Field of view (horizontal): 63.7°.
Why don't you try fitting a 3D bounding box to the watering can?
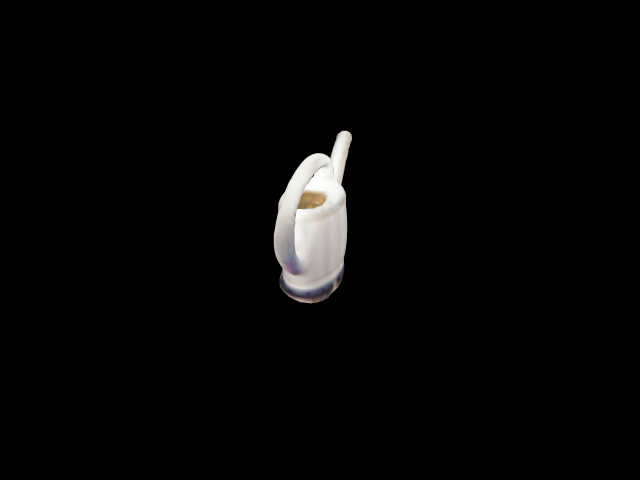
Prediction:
[{"bbox_3d":[0.003,-0.043,0.850,0.104,0.220,0.354,8,29,16],"label":"watering can"}]
